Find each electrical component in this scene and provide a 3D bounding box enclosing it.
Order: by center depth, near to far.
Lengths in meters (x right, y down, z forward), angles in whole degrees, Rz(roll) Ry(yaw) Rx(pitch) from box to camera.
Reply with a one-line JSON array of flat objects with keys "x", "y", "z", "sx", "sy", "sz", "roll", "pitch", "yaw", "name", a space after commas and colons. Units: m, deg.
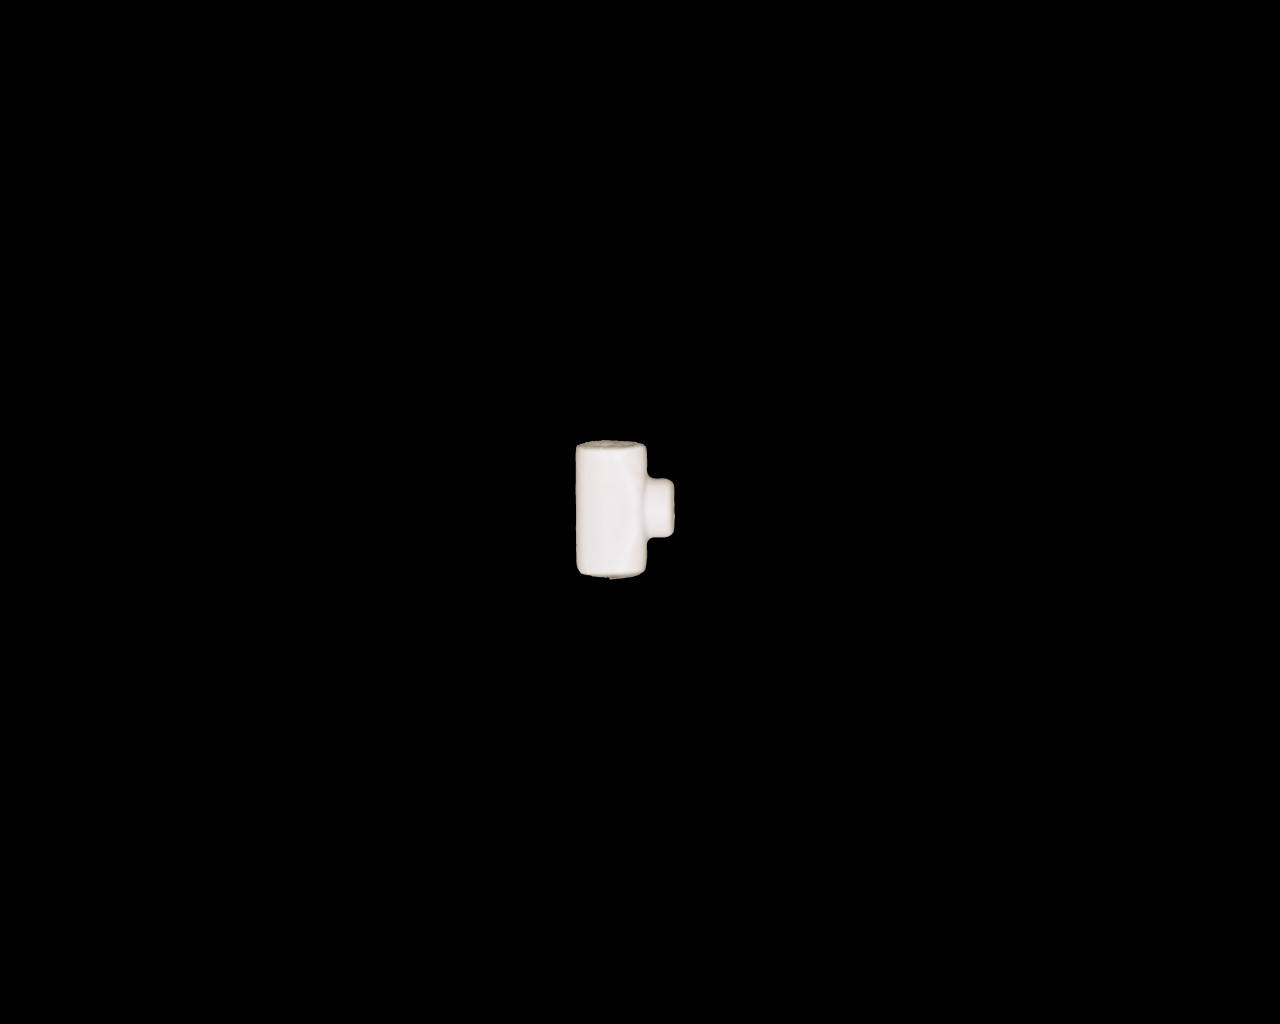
[{"x": 0.001, "y": -0.003, "z": 0.650, "sx": 0.079, "sy": 0.077, "sz": 0.044, "roll": 0, "pitch": 8, "yaw": 0, "name": "electrical component"}]
